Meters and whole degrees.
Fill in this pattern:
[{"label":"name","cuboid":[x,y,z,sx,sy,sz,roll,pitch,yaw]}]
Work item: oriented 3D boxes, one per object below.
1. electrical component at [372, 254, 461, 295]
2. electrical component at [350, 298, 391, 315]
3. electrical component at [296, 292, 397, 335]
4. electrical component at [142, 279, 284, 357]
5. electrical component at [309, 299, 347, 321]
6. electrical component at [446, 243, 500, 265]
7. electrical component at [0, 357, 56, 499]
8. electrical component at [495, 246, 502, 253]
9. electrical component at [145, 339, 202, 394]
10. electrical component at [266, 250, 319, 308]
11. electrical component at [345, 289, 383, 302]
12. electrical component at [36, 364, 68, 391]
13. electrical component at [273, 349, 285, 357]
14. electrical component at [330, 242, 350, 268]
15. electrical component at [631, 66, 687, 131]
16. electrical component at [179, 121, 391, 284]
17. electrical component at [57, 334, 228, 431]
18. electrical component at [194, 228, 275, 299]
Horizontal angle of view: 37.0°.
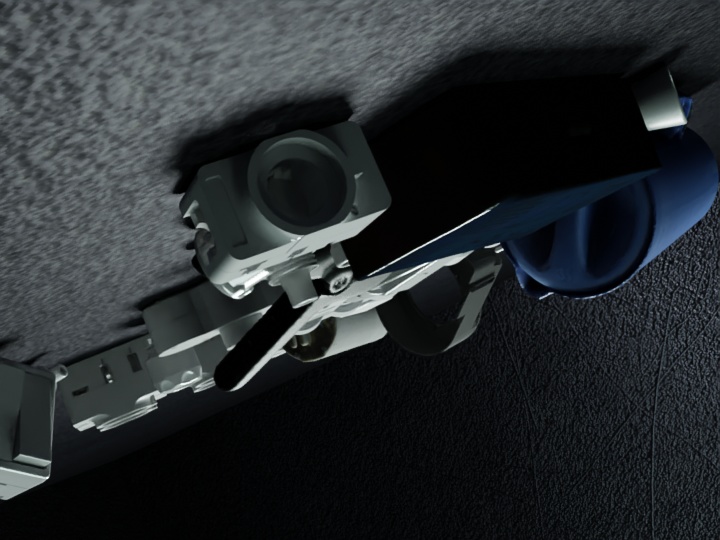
[{"label":"electrical component","cuboid":[0.049,-0.024,0.898,0.096,0.061,0.062,-26,173,25]},{"label":"electrical component","cuboid":[0.013,0.010,1.122,0.077,0.047,0.066,-27,173,24]},{"label":"electrical component","cuboid":[-0.018,0.015,1.024,0.138,0.052,0.073,-23,174,-8]},{"label":"electrical component","cuboid":[-0.095,0.040,0.848,0.138,0.073,0.052,-23,174,-1]},{"label":"electrical component","cuboid":[-0.050,0.017,0.926,0.056,0.050,0.089,-22,174,-17]},{"label":"electrical component","cuboid":[0.116,-0.046,1.000,0.138,0.052,0.073,-22,174,-14]},{"label":"electrical component","cuboid":[-0.249,0.101,0.741,0.061,0.096,0.062,-28,143,33]},{"label":"electrical component","cuboid":[0.162,-0.042,1.054,0.076,0.083,0.047,-26,173,22]},{"label":"electrical component","cuboid":[-0.164,0.072,0.921,0.043,0.062,0.043,-23,174,-3]},{"label":"electrical component","cuboid":[-0.046,-0.007,0.682,0.048,0.062,0.048,-23,174,-3]},{"label":"electrical component","cuboid":[0.000,0.000,0.960,0.055,0.055,0.047,-20,176,-33]},{"label":"electrical component","cuboid":[-0.263,0.094,0.870,0.061,0.035,0.035,-28,173,20]},{"label":"electrical component","cuboid":[-0.104,0.071,1.181,0.056,0.050,0.089,-24,174,23]},{"label":"electrical component","cuboid":[-0.006,-0.030,0.711,0.040,0.046,0.040,-23,174,-3]},{"label":"electrical component","cuboid":[0.197,-0.115,0.776,0.065,0.044,0.044,-20,175,19]},{"label":"electrical component","cuboid":[-0.037,-0.035,0.538,0.089,0.050,0.056,-21,173,-24]},{"label":"electrical component","cuboid":[-0.190,0.096,1.033,0.186,0.060,0.105,-22,174,-14]},{"label":"electrical component","cuboid":[-0.064,-0.016,0.638,0.062,0.048,0.048,-32,172,11]}]
